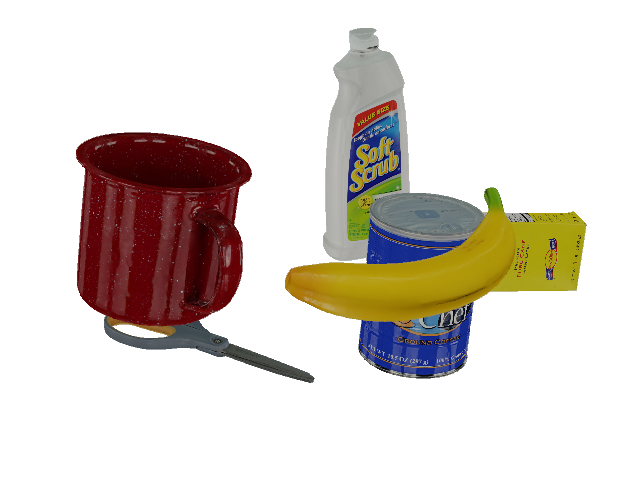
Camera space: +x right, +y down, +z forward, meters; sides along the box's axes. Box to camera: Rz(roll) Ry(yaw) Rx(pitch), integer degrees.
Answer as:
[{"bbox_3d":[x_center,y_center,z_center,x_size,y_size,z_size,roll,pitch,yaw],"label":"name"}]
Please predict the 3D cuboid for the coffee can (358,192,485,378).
[{"bbox_3d":[0.090,0.039,0.969,0.103,0.140,0.103,3,22,-1],"label":"coffee can"}]

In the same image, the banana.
[{"bbox_3d":[0.069,0.020,0.709,0.197,0.037,0.070,-20,52,-36],"label":"banana"}]

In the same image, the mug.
[{"bbox_3d":[-0.080,-0.002,0.572,0.093,0.081,0.117,-11,30,-43],"label":"mug"}]

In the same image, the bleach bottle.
[{"bbox_3d":[0.046,-0.107,1.182,0.102,0.251,0.068,-10,24,-13],"label":"bleach bottle"}]

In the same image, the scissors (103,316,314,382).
[{"bbox_3d":[-0.099,0.086,0.993,0.202,0.016,0.096,10,29,4],"label":"scissors"}]

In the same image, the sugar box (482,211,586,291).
[{"bbox_3d":[0.227,0.014,1.294,0.176,0.093,0.048,-2,22,-10],"label":"sugar box"}]
